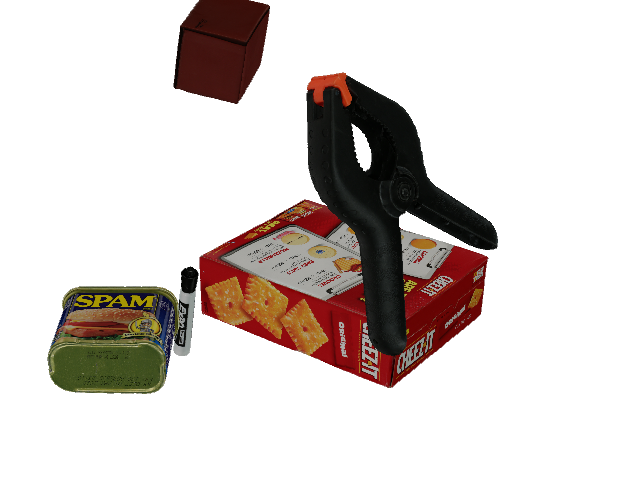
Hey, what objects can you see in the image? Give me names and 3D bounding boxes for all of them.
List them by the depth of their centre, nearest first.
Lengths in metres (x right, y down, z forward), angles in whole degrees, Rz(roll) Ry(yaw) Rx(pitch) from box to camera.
[{"bbox_3d":[0.036,-0.018,0.643,0.039,0.120,0.171,-9,-51,49],"label":"clamp"},{"bbox_3d":[-0.075,-0.148,0.813,0.053,0.051,0.078,14,34,4],"label":"foam brick"},{"bbox_3d":[-0.175,0.085,0.907,0.102,0.057,0.084,0,29,-1],"label":"can of meat"},{"bbox_3d":[0.021,0.043,0.985,0.214,0.072,0.163,19,31,32],"label":"cracker box"},{"bbox_3d":[-0.149,0.078,1.178,0.020,0.121,0.020,7,37,-6],"label":"marker"}]
